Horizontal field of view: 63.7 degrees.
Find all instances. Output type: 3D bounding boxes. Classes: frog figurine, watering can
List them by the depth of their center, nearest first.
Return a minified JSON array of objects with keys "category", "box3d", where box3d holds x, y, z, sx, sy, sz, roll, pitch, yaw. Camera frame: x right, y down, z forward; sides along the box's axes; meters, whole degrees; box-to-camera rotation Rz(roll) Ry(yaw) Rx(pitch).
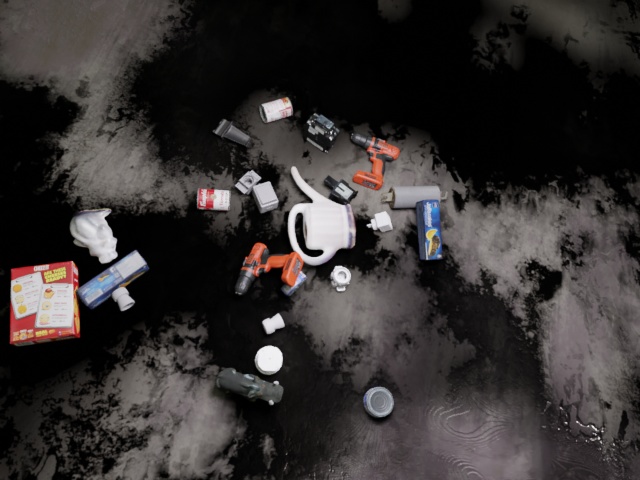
[{"category":"frog figurine","box3d":[-0.673,-0.007,1.532,0.137,0.122,0.161,-14,79,19]},{"category":"watering can","box3d":[0.005,-0.085,1.689,0.224,0.102,0.354,0,68,-11]}]
